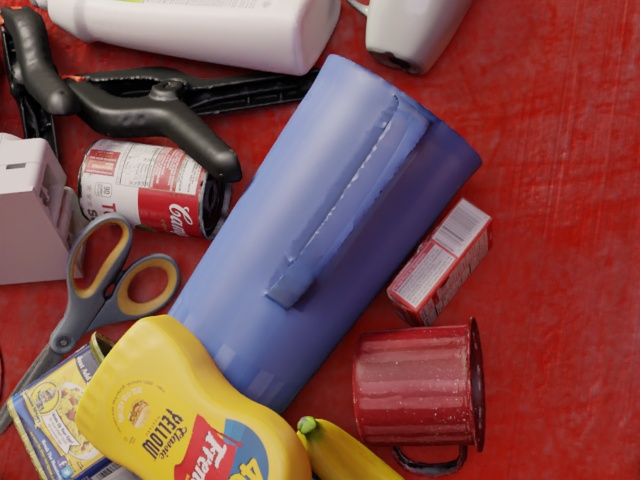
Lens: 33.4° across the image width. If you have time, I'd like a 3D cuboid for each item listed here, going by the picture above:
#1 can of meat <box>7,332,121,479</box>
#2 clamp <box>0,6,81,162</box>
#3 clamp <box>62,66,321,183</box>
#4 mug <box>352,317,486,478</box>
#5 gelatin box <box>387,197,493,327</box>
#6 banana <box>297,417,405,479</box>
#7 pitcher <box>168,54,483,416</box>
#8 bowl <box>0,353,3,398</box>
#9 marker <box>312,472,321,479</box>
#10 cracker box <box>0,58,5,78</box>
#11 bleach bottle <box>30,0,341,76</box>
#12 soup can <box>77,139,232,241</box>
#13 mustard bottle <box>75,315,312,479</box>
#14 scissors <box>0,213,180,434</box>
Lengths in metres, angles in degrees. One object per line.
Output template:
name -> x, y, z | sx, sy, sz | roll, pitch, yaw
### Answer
can of meat -> -0.170, 0.134, 0.785 | 0.084, 0.057, 0.102 | -35, 63, 1
clamp -> -0.224, -0.128, 0.847 | 0.039, 0.120, 0.171 | -8, 67, -33
clamp -> -0.113, -0.098, 0.819 | 0.210, 0.036, 0.164 | 7, 33, 17
mug -> 0.071, 0.113, 0.745 | 0.081, 0.093, 0.117 | -4, 110, 14
gelatin box -> 0.087, 0.020, 0.768 | 0.030, 0.073, 0.089 | 38, 84, 17
banana -> 0.048, 0.181, 0.724 | 0.197, 0.070, 0.037 | 41, 91, -13
pitcher -> -0.005, 0.001, 0.746 | 0.145, 0.149, 0.243 | 35, 90, 39
bowl -> -0.332, 0.110, 0.824 | 0.162, 0.055, 0.162 | -2, 74, 8
marker -> -0.023, 0.162, 0.776 | 0.121, 0.020, 0.020 | 27, 81, 15
cracker box -> -0.376, -0.114, 0.838 | 0.214, 0.164, 0.072 | -14, 112, 5
bleach bottle -> -0.117, -0.193, 0.863 | 0.251, 0.068, 0.102 | 11, 49, 18
soup can -> -0.127, -0.040, 0.823 | 0.102, 0.068, 0.068 | 8, 76, 12
mustard bottle -> -0.063, 0.140, 0.668 | 0.192, 0.058, 0.096 | 40, 104, 18
scissors -> -0.176, 0.075, 0.821 | 0.096, 0.016, 0.202 | 18, 104, -23
